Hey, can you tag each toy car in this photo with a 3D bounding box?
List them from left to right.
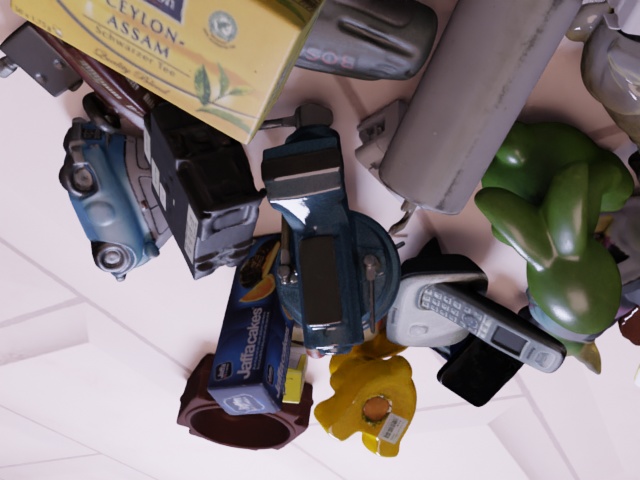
[{"bbox_3d":[-0.184,-0.163,0.413,0.089,0.053,0.201,-28,131,6],"label":"toy car"},{"bbox_3d":[-0.188,-0.046,0.539,0.103,0.109,0.161,-14,128,-11],"label":"toy car"}]

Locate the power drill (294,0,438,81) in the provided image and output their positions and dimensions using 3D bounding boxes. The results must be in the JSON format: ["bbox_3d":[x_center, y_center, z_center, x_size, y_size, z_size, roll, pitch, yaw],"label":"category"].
[{"bbox_3d":[-0.012,-0.203,0.339,0.232,0.086,0.207,18,134,-11],"label":"power drill"}]

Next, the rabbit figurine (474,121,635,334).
[{"bbox_3d":[0.202,-0.013,0.441,0.121,0.170,0.159,-22,145,27],"label":"rabbit figurine"}]

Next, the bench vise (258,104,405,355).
[{"bbox_3d":[0.009,-0.004,0.518,0.129,0.223,0.240,-20,167,9],"label":"bench vise"}]

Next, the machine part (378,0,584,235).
[{"bbox_3d":[0.110,-0.107,0.392,0.079,0.079,0.243,17,116,-12],"label":"machine part"}]

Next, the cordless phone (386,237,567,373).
[{"bbox_3d":[0.167,0.096,0.588,0.184,0.089,0.146,32,146,26],"label":"cordless phone"}]

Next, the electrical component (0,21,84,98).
[{"bbox_3d":[-0.234,-0.155,0.464,0.094,0.021,0.063,-23,132,21],"label":"electrical component"}]

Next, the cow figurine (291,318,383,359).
[{"bbox_3d":[-0.018,0.091,0.679,0.195,0.085,0.127,4,141,10],"label":"cow figurine"}]

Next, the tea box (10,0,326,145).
[{"bbox_3d":[-0.092,-0.147,0.328,0.169,0.068,0.098,29,139,-6],"label":"tea box"}]

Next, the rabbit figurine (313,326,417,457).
[{"bbox_3d":[0.055,0.180,0.732,0.122,0.173,0.162,18,94,-13],"label":"rabbit figurine"}]

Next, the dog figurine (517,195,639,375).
[{"bbox_3d":[0.303,0.065,0.589,0.192,0.108,0.219,-19,138,23],"label":"dog figurine"}]

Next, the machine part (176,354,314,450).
[{"bbox_3d":[-0.128,0.281,0.909,0.201,0.087,0.201,22,137,-15],"label":"machine part"}]

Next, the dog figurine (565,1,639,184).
[{"bbox_3d":[0.262,-0.097,0.422,0.172,0.121,0.190,33,163,19],"label":"dog figurine"}]

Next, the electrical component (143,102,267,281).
[{"bbox_3d":[-0.102,-0.051,0.452,0.058,0.134,0.115,-18,159,-28],"label":"electrical component"}]

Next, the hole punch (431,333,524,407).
[{"bbox_3d":[0.204,0.141,0.716,0.116,0.092,0.142,-46,119,9],"label":"hole punch"}]

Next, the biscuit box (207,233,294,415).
[{"bbox_3d":[-0.064,0.084,0.581,0.063,0.203,0.059,-8,135,15],"label":"biscuit box"}]

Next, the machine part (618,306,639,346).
[{"bbox_3d":[0.436,0.071,0.613,0.179,0.056,0.179,5,140,4],"label":"machine part"}]
